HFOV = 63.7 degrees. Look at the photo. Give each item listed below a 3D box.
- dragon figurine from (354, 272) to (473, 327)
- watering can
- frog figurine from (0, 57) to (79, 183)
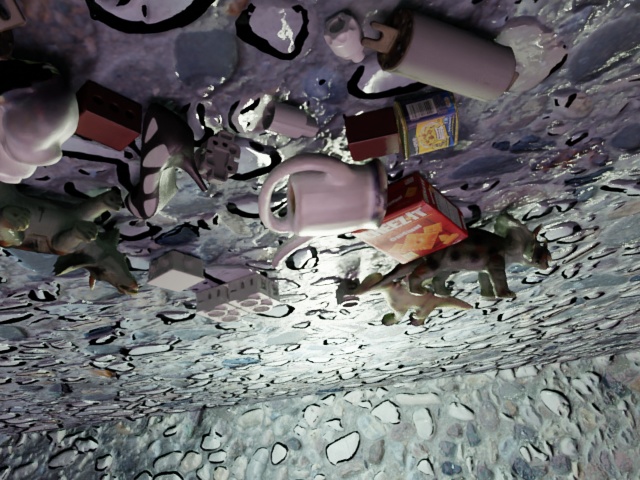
[{"bbox_3d":[0.266,0.130,1.307,0.410,0.124,0.238,1,-25,-18],"label":"dragon figurine"},{"bbox_3d":[0.003,-0.047,0.924,0.224,0.106,0.340,-6,-29,-8],"label":"watering can"},{"bbox_3d":[-0.353,-0.130,0.618,0.124,0.156,0.139,-23,54,-38],"label":"frog figurine"}]
